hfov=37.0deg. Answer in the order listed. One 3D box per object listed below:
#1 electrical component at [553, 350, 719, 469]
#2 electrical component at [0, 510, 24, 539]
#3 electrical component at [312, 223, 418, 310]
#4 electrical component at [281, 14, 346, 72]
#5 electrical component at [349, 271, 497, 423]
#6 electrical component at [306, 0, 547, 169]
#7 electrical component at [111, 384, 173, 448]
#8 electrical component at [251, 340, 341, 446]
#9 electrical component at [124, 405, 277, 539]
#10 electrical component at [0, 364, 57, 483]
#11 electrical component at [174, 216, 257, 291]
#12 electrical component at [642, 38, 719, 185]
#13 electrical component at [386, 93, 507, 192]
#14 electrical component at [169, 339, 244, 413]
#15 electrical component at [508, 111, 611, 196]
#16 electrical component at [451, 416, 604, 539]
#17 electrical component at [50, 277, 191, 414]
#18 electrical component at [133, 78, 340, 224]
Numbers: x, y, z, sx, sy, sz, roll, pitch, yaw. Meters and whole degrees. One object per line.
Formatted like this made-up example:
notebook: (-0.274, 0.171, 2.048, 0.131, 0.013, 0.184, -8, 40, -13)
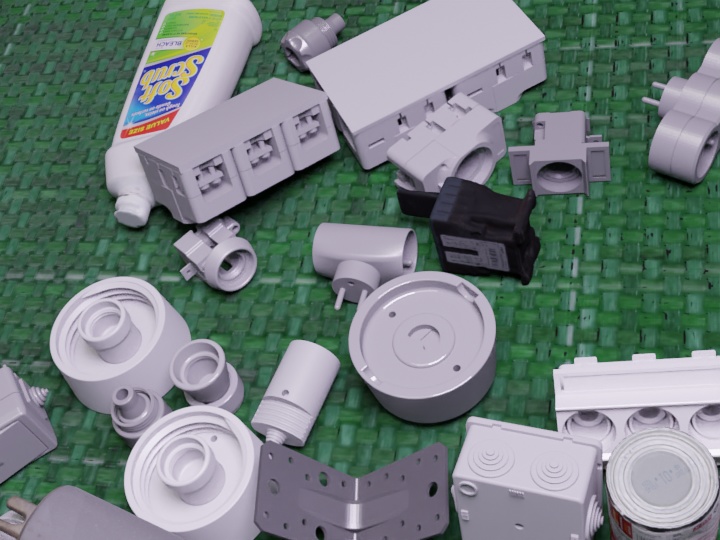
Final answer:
electrical component: (0.196, 0.092, 0.731, 0.121, 0.078, 0.063, -4, 25, 12)
electrical component: (-0.250, 0.211, 0.774, 0.058, 0.078, 0.057, -34, 18, 40)
electrical component: (0.000, 0.000, 0.870, 0.077, 0.043, 0.079, 5, 57, 19)
electrical component: (-0.042, -0.224, 1.043, 0.062, 0.043, 0.043, -41, 55, -16)
electrical component: (0.051, 0.062, 0.800, 0.108, 0.060, 0.108, -7, 54, 10)
electrical component: (0.061, -0.177, 0.968, 0.186, 0.060, 0.105, -27, 53, -4)
electrical component: (-0.171, 0.110, 0.827, 0.043, 0.062, 0.043, -8, 54, 11)
electrical component: (-0.050, 0.098, 0.813, 0.043, 0.043, 0.081, 12, 59, 23)
electrical component: (-0.119, 0.151, 0.785, 0.108, 0.060, 0.108, -8, 54, 10)
electrical component: (-0.286, 0.127, 0.848, 0.096, 0.061, 0.061, -31, 53, -7)
electrical component: (-0.120, -0.012, 0.912, 0.066, 0.048, 0.055, -42, 48, -15)
electrical component: (0.271, -0.137, 0.886, 0.074, 0.052, 0.138, 24, 65, 29)
electrical component: (0.077, -0.098, 0.913, 0.089, 0.050, 0.056, -40, 54, -14)
electrical component: (-0.118, 0.086, 0.834, 0.045, 0.055, 0.045, -8, 54, 10)
electrical component: (0.167, -0.097, 0.894, 0.081, 0.042, 0.063, -1, 51, 14)
electrical component: (0.109, 0.148, 0.699, 0.100, 0.099, 0.048, 8, 45, 21)
electrical component: (-0.199, 0.056, 0.875, 0.108, 0.060, 0.108, -8, 54, 10)
electrical component: (-0.104, -0.103, 0.936, 0.150, 0.061, 0.089, -31, 33, -24)
